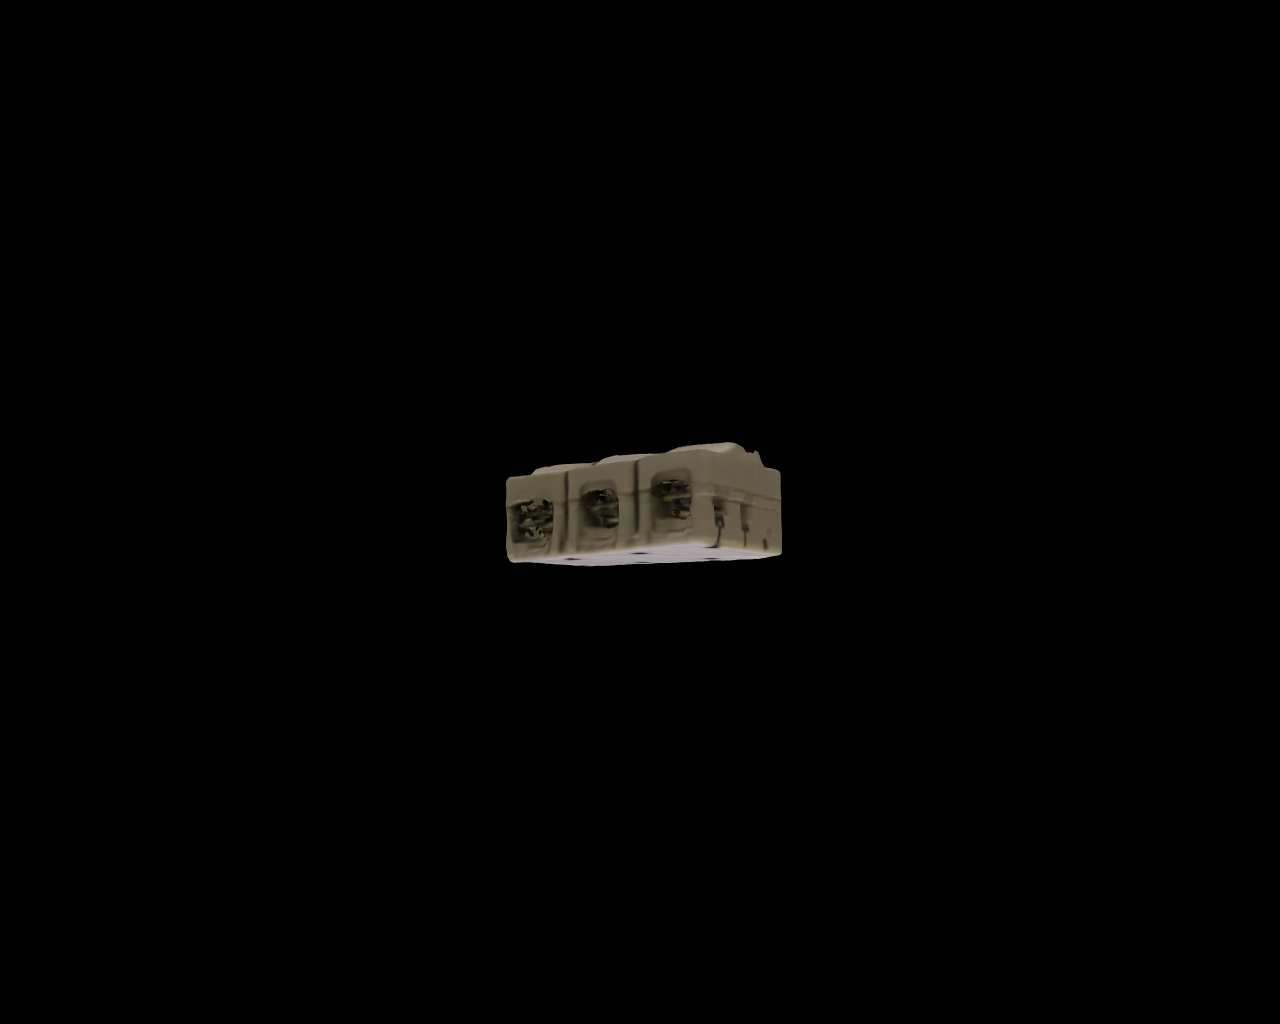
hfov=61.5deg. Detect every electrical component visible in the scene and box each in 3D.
[{"bbox_3d":[0.001,-0.003,0.650,0.150,0.061,0.089,-5,-9,36],"label":"electrical component"}]
